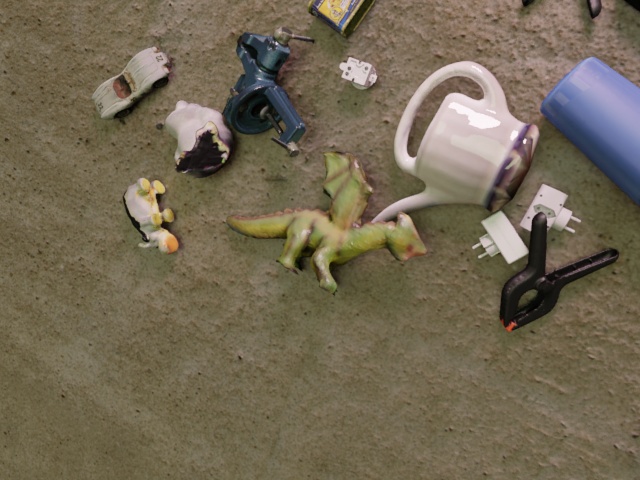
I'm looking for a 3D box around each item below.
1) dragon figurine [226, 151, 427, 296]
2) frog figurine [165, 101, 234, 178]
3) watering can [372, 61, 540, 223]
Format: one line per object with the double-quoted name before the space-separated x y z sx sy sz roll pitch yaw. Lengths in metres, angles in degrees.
"dragon figurine" 0.003 -0.048 0.946 0.414 0.121 0.242 30 95 29
"frog figurine" -0.249 -0.206 1.042 0.162 0.122 0.135 51 123 47
"watering can" 0.220 -0.117 0.871 0.226 0.105 0.342 29 115 18
